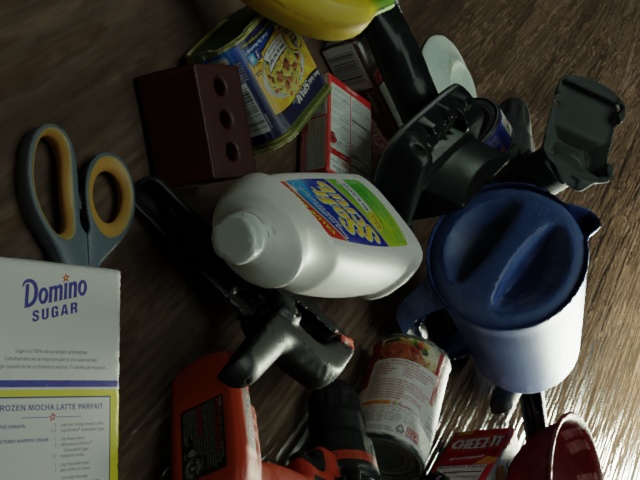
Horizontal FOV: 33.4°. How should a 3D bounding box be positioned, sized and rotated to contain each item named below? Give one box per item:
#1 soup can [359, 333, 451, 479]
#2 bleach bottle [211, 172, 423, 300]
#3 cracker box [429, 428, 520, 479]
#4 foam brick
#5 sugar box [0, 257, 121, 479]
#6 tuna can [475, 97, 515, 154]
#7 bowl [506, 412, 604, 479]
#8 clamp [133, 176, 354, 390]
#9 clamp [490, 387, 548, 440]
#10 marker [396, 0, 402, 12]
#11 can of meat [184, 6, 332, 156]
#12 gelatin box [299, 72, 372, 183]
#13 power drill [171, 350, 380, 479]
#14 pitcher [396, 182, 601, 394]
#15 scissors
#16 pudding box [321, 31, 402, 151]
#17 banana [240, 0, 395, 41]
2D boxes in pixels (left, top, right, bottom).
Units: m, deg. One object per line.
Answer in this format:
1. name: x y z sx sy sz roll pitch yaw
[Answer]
1. soup can: 0.064 0.137 0.870 0.068 0.069 0.102 55 40 -34
2. bleach bottle: -0.005 0.001 0.736 0.102 0.068 0.250 53 17 10
3. cracker box: 0.130 0.289 0.931 0.213 0.072 0.164 -40 116 -55
4. foam brick: -0.082 -0.076 0.714 0.052 0.051 0.078 -12 91 -58
5. sugar box: -0.151 0.100 0.553 0.093 0.048 0.176 11 73 -51
6. tuna can: 0.144 -0.099 1.046 0.033 0.086 0.086 50 43 -35
7. bowl: 0.207 0.235 0.948 0.161 0.055 0.162 25 60 -55
8. clamp: -0.033 0.057 0.705 0.209 0.036 0.165 38 18 -47
9. clamp: 0.217 0.139 1.140 0.120 0.039 0.171 47 40 -49
10. marker: 0.065 -0.228 1.019 0.020 0.020 0.121 -52 124 -50
11. can of meat: -0.044 -0.122 0.782 0.084 0.058 0.102 62 36 -23
12. gelatin box: 0.013 -0.084 0.888 0.073 0.030 0.089 25 61 -55
13. power drill: -0.020 0.147 0.724 0.187 0.057 0.184 38 30 -40
14. pitcher: 0.170 0.062 0.975 0.242 0.149 0.145 60 47 -62
15. scissors: -0.134 0.030 0.636 0.096 0.016 0.202 -15 94 -58
16. pudding box: 0.054 -0.152 0.963 0.113 0.039 0.090 61 37 -31
17. banana: -0.041 -0.191 0.751 0.197 0.037 0.069 28 42 -12
